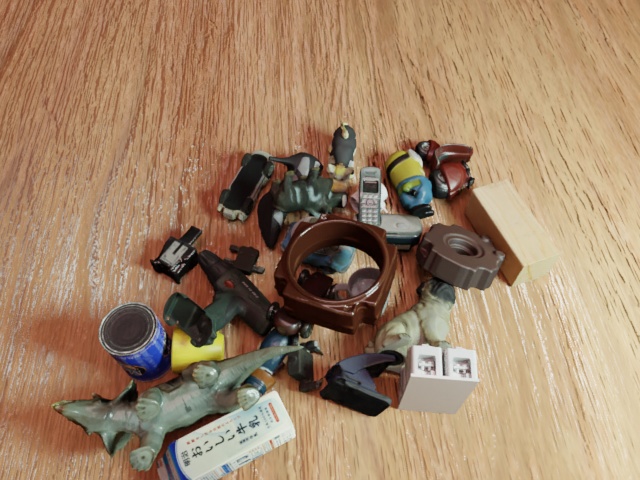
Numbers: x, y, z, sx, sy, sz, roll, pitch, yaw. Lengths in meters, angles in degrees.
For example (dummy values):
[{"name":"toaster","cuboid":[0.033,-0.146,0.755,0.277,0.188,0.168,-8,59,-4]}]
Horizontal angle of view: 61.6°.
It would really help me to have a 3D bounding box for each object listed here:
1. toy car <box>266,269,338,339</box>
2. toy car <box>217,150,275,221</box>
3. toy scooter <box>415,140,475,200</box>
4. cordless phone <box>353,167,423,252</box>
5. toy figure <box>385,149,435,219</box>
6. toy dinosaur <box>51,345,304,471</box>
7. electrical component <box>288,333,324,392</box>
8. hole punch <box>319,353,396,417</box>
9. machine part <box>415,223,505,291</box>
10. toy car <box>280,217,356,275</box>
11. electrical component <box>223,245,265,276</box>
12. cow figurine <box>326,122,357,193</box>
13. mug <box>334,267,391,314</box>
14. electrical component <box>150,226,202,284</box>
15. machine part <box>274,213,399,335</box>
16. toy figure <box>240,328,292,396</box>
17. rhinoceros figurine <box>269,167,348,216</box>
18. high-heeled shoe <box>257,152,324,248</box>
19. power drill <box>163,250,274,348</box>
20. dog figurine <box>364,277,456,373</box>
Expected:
[{"name":"toy car","cuboid":[-0.030,0.124,1.061,0.089,0.053,0.202,21,31,14]},{"name":"toy car","cuboid":[-0.169,-0.127,1.251,0.074,0.056,0.202,21,61,7]},{"name":"toy scooter","cuboid":[0.311,-0.173,1.263,0.135,0.075,0.184,-9,53,-6]},{"name":"cordless phone","cuboid":[0.146,-0.071,1.165,0.147,0.088,0.184,2,71,3]},{"name":"toy figure","cuboid":[0.206,-0.131,1.232,0.089,0.082,0.180,-6,60,-6]},{"name":"toy dinosaur","cuboid":[-0.231,0.268,0.930,0.405,0.192,0.131,-18,96,-20]},{"name":"electrical component","cuboid":[-0.025,0.231,1.010,0.045,0.078,0.102,-14,50,18]},{"name":"hole punch","cuboid":[0.069,0.247,0.962,0.116,0.142,0.092,20,60,-3]},{"name":"machine part","cuboid":[0.287,0.030,1.102,0.179,0.056,0.179,11,32,-7]},{"name":"toy car","cuboid":[-0.002,-0.003,1.140,0.162,0.102,0.109,19,58,10]},{"name":"electrical component","cuboid":[-0.159,0.042,1.159,0.094,0.021,0.063,15,58,10]},{"name":"cow figurine","cuboid":[0.053,-0.192,1.264,0.068,0.098,0.167,7,57,-2]},{"name":"mug","cuboid":[0.084,0.116,1.057,0.110,0.107,0.081,-3,52,5]},{"name":"electrical component","cuboid":[-0.299,0.027,1.156,0.075,0.047,0.119,24,60,15]},{"name":"machine part","cuboid":[0.031,0.056,0.986,0.202,0.087,0.201,15,57,17]},{"name":"toy figure","cuboid":[-0.101,0.239,1.008,0.064,0.057,0.154,3,54,43]},{"name":"rhinoceros figurine","cuboid":[-0.019,-0.097,1.172,0.190,0.073,0.112,-5,76,-39]},{"name":"high-heeled shoe","cuboid":[-0.060,-0.091,1.235,0.145,0.086,0.248,11,72,-28]},{"name":"power drill","cuboid":[-0.205,0.114,1.036,0.232,0.207,0.086,38,110,13]},{"name":"dog figurine","cuboid":[0.180,0.155,1.049,0.172,0.121,0.191,8,43,3]}]
